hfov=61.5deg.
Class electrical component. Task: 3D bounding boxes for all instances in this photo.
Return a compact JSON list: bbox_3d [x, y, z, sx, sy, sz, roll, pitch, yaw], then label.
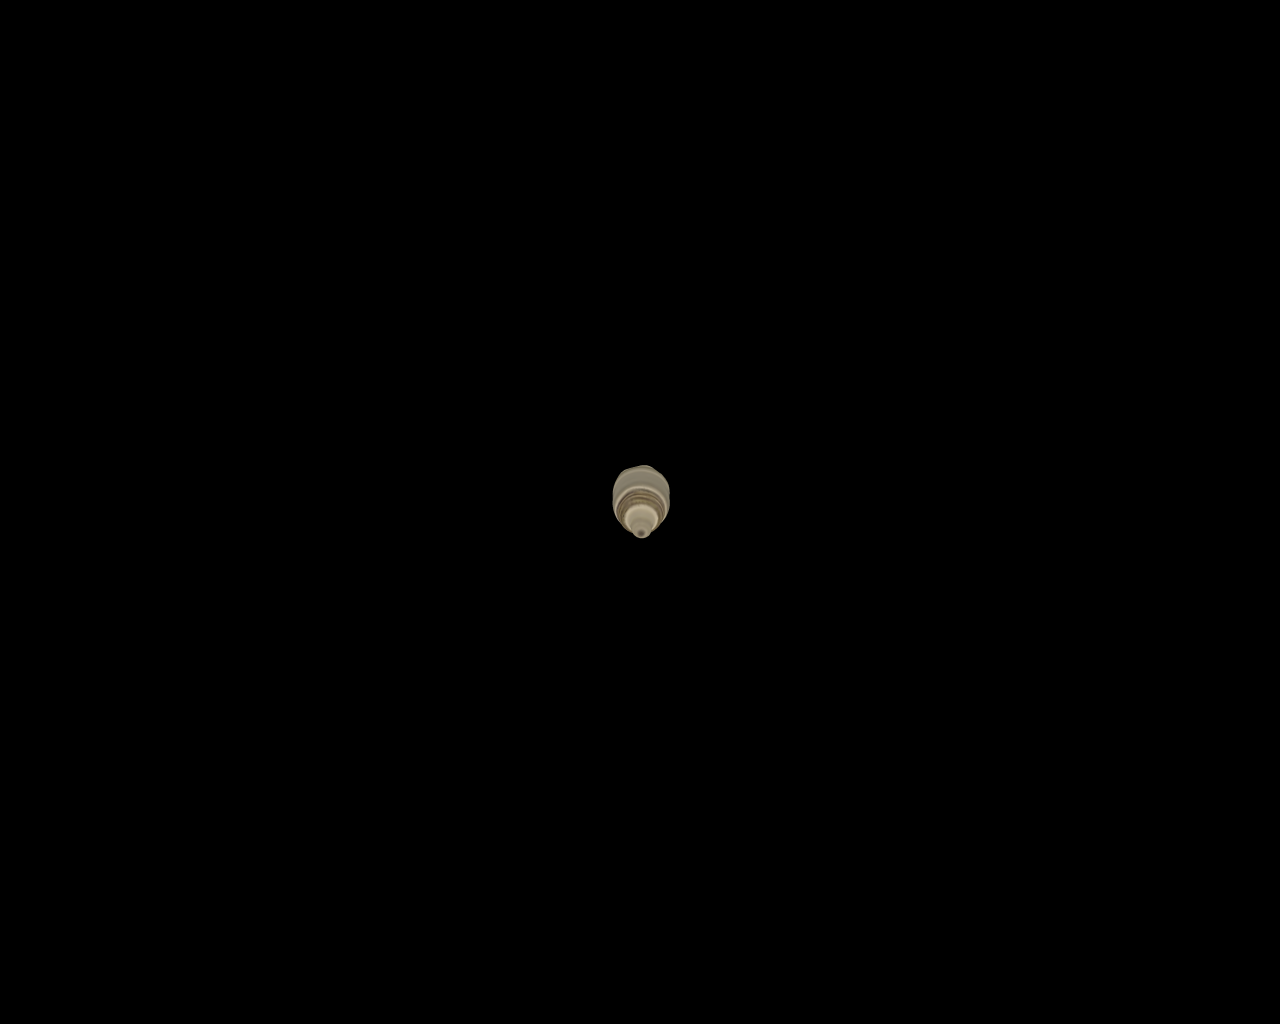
[{"bbox_3d":[0.001,-0.003,0.650,0.035,0.035,0.061,0,30,0],"label":"electrical component"}]
